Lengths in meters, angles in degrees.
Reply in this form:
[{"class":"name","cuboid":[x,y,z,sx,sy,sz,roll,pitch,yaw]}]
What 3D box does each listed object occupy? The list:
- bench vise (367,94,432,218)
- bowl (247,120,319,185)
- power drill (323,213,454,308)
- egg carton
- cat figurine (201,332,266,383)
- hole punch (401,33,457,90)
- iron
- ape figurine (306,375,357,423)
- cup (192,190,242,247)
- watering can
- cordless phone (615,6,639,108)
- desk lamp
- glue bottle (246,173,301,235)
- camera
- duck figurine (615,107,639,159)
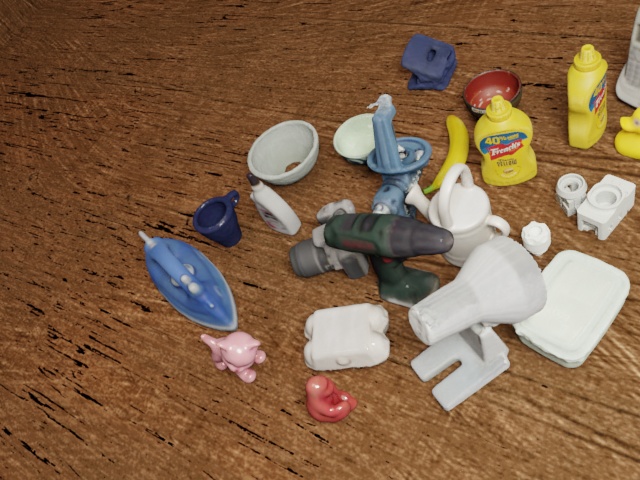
[{"class":"bench vise","cuboid":[0.139,-0.138,1.029,0.121,0.220,0.207,-11,52,18]},{"class":"bowl","cuboid":[-0.070,-0.178,1.254,0.167,0.075,0.167,-13,52,17]},{"class":"power drill","cuboid":[0.124,0.028,0.922,0.228,0.209,0.076,13,62,32]},{"class":"egg carton","cuboid":[0.044,0.164,0.952,0.150,0.070,0.107,-11,52,18]},{"class":"cat figurine","cuboid":[-0.152,0.191,0.992,0.127,0.118,0.067,13,63,32]},{"class":"hole punch","cuboid":[0.241,-0.394,1.256,0.100,0.091,0.109,9,60,30]},{"class":"iron","cuboid":[-0.262,0.073,1.115,0.119,0.142,0.257,-46,50,-11]},{"class":"ape figurine","cuboid":[0.007,0.243,0.897,0.076,0.092,0.077,-26,49,6]},{"class":"cup","cuboid":[-0.197,-0.039,1.198,0.091,0.095,0.118,26,70,37]},{"class":"watering can","cuboid":[0.222,-0.046,0.940,0.172,0.195,0.101,-2,56,24]},{"class":"cordless phone","cuboid":[0.583,-0.304,0.966,0.094,0.186,0.147,-42,49,-8]},{"class":"desk lamp","cuboid":[0.214,0.118,0.810,0.203,0.214,0.117,-37,49,-4]},{"class":"glue bottle","cuboid":[-0.102,-0.075,1.128,0.077,0.174,0.037,15,64,33]},{"class":"camera","cuboid":[0.010,0.004,1.065,0.136,0.101,0.143,-18,50,12]},{"class":"duck figurine","cuboid":[0.554,-0.189,0.961,0.104,0.086,0.077,1,57,26]}]
